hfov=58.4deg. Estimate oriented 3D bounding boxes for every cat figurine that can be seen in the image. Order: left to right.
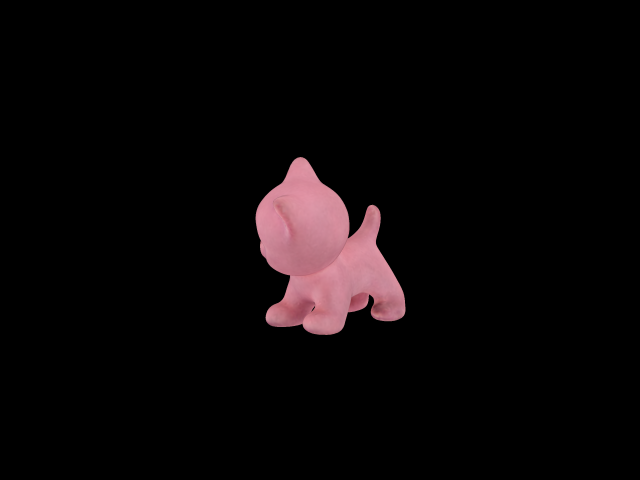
[{"bbox_3d":[0.004,0.001,0.400,0.067,0.118,0.128,4,6,44],"label":"cat figurine"}]
